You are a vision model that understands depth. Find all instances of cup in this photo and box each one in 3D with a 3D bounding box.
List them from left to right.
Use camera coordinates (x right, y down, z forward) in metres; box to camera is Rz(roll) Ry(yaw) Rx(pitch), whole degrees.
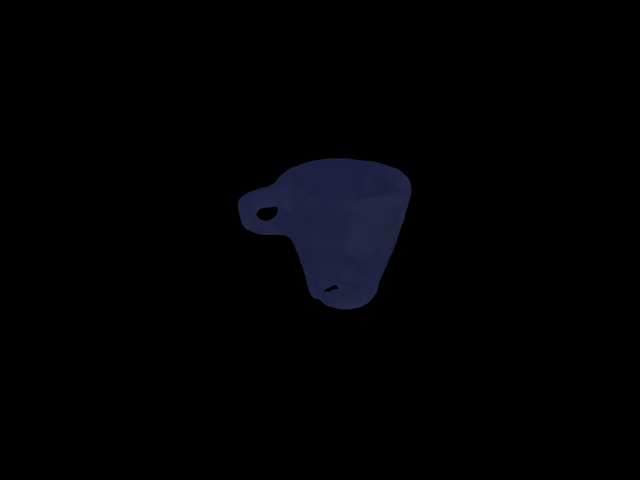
[{"bbox_3d":[0.004,0.001,0.400,0.118,0.095,0.091,-8,28,-16],"label":"cup"}]
